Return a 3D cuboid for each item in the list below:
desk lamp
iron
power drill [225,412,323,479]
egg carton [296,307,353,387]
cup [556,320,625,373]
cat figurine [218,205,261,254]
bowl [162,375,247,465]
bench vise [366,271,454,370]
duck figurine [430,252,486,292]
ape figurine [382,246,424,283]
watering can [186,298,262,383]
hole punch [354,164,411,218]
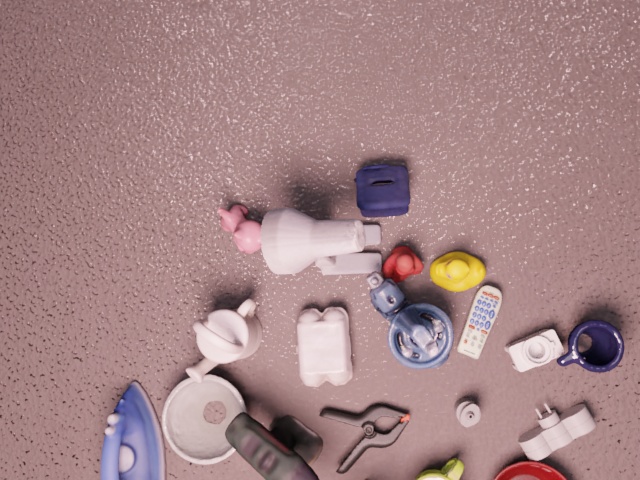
[{"bbox_3d":[0.010,0.004,1.057,0.203,0.213,0.118,-3,83,7],"label":"desk lamp"},{"bbox_3d":[-0.376,0.408,1.089,0.118,0.141,0.258,-6,82,6],"label":"iron"},{"bbox_3d":[-0.056,0.386,1.020,0.229,0.208,0.076,33,88,10],"label":"power drill"},{"bbox_3d":[0.007,0.206,1.105,0.107,0.069,0.150,-6,82,6],"label":"egg carton"},{"bbox_3d":[0.476,0.197,1.038,0.117,0.095,0.091,-27,81,3],"label":"cup"},{"bbox_3d":[-0.152,-0.020,1.127,0.127,0.118,0.067,42,90,10],"label":"cat figurine"},{"bbox_3d":[-0.214,0.342,1.112,0.167,0.075,0.167,-1,83,7],"label":"bowl"},{"bbox_3d":[0.148,0.152,1.019,0.207,0.220,0.121,33,88,10],"label":"bench vise"},{"bbox_3d":[0.263,0.058,1.085,0.104,0.086,0.077,0,83,7],"label":"duck figurine"},{"bbox_3d":[0.160,0.047,1.095,0.077,0.092,0.076,9,84,8],"label":"ape figurine"},{"bbox_3d":[-0.180,0.186,1.067,0.100,0.194,0.173,13,85,9],"label":"watering can"},{"bbox_3d":[0.120,-0.100,1.118,0.108,0.091,0.101,-5,82,6],"label":"hole punch"}]
